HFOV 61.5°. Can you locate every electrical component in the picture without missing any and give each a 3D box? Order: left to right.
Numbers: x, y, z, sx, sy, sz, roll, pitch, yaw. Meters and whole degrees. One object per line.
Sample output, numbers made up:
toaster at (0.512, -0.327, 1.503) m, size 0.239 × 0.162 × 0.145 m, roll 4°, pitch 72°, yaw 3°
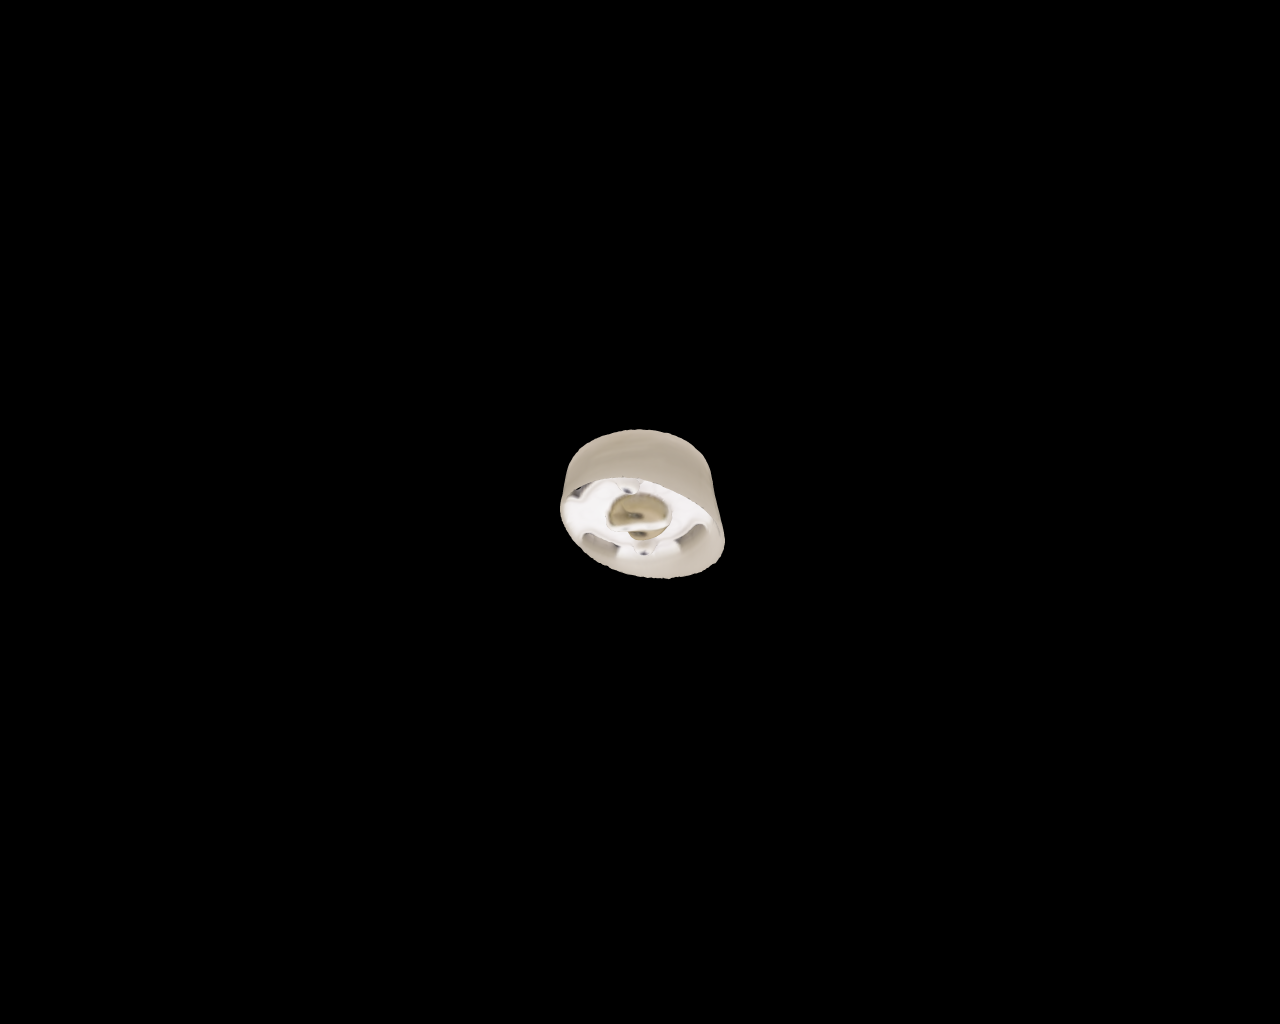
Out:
electrical component at (0.001, -0.003, 0.650) m, size 0.099 × 0.064 × 0.099 m, roll 0°, pitch -40°, yaw 0°
